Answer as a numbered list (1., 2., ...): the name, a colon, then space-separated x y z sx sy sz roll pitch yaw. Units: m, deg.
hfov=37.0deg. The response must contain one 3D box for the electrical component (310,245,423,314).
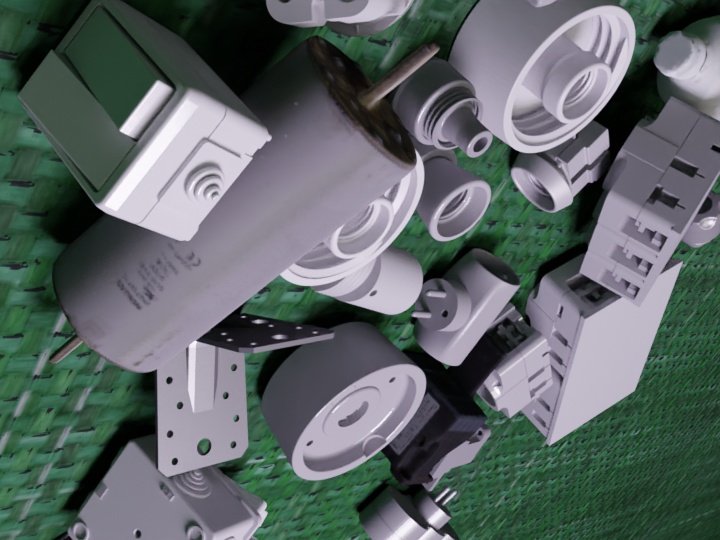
1. electrical component: 0.000 0.000 0.663 0.043 0.043 0.081 -51 147 14

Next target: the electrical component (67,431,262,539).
1. electrical component: -0.124 0.159 0.671 0.099 0.100 0.048 -53 159 18

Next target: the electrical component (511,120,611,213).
1. electrical component: 0.135 -0.072 0.722 0.055 0.048 0.066 -44 149 -11

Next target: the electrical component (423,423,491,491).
1. electrical component: 0.074 0.144 0.920 0.064 0.042 0.081 -6 134 -49

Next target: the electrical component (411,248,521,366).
1. electrical component: 0.066 0.026 0.765 0.079 0.043 0.077 7 124 -50

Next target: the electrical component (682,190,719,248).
1. electrical component: 0.291 -0.042 0.928 0.043 0.043 0.062 -37 149 -7

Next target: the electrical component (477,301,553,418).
1. electrical component: 0.117 0.076 0.876 0.056 0.050 0.089 -36 148 -9

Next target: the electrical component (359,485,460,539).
1. electrical component: 0.059 0.227 0.993 0.074 0.052 0.138 -44 148 4

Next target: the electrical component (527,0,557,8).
1. electrical component: 0.088 -0.177 0.527 0.061 0.061 0.096 -30 146 -18

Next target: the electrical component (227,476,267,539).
1. electrical component: -0.115 0.209 0.766 0.121 0.079 0.063 -62 172 30

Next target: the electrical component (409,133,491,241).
1. electrical component: 0.044 -0.051 0.638 0.045 0.055 0.045 -28 146 -21

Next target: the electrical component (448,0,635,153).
1. electrical component: 0.111 -0.118 0.624 0.108 0.060 0.108 -28 146 -21

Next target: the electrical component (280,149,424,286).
1. electrical component: -0.015 -0.040 0.583 0.108 0.060 0.108 -28 146 -21

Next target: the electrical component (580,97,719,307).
1. electrical component: 0.209 -0.047 0.776 0.089 0.062 0.150 -55 165 -15

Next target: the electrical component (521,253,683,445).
1. electrical component: 0.197 0.056 0.928 0.105 0.060 0.186 -27 146 -22

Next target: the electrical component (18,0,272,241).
1. electrical component: -0.089 -0.060 0.444 0.061 0.096 0.061 -50 147 11

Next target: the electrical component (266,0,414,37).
1. electrical component: -0.007 -0.133 0.473 0.057 0.078 0.058 -14 103 -66

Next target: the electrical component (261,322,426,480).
1. electrical component: -0.016 0.083 0.730 0.108 0.060 0.108 -28 146 -21

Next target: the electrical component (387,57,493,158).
1. electrical component: 0.047 -0.086 0.592 0.043 0.062 0.043 -28 146 -21
